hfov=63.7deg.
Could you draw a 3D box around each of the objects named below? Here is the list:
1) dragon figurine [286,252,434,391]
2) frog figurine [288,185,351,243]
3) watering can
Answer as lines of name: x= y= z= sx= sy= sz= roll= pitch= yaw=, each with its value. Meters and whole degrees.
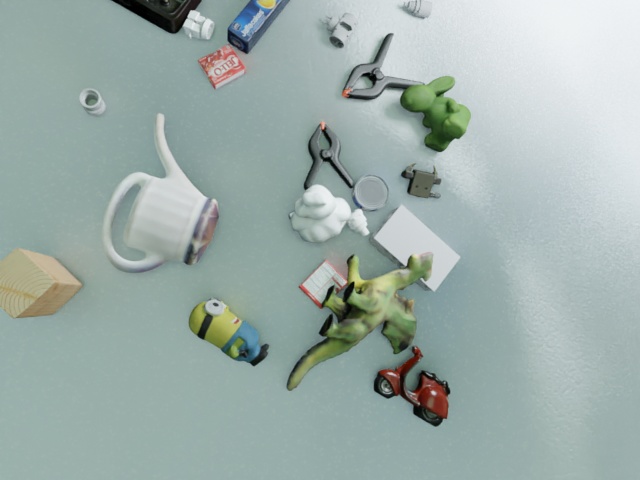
dragon figurine: x=0.115 y=0.187 z=1.137 sx=0.241 sy=0.123 sz=0.408 roll=28 pitch=97 yaw=-21
frog figurine: x=0.003 y=-0.057 z=1.135 sx=0.137 sy=0.158 sz=0.123 roll=-6 pitch=85 yaw=-12
watering can: x=-0.322 y=-0.087 z=1.103 sx=0.224 sy=0.103 sz=0.351 roll=20 pitch=78 yaw=-9
